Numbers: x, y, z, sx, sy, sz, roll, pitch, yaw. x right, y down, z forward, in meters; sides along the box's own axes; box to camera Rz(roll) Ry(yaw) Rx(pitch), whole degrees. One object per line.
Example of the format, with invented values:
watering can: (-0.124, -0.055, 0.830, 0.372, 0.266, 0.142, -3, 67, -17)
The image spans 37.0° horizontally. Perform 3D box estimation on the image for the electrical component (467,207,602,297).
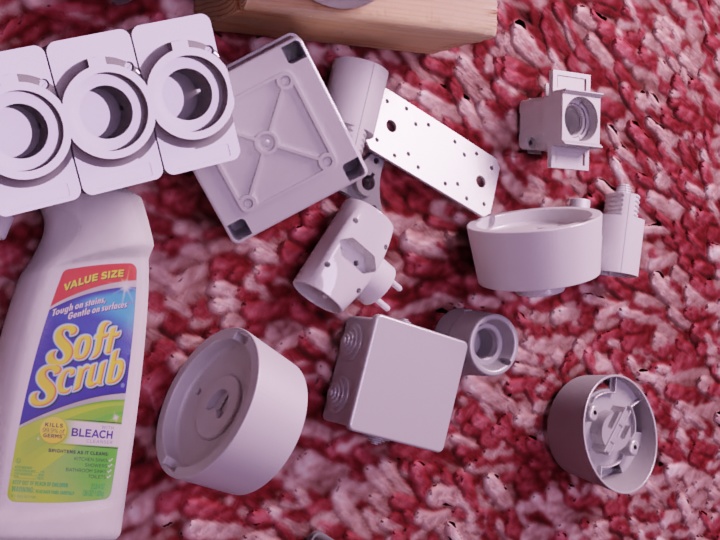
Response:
electrical component: (0.143, -0.012, 0.868, 0.108, 0.108, 0.060, -14, 103, -30)

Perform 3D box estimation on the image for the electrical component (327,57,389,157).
electrical component: (-0.008, -0.114, 0.809, 0.043, 0.043, 0.081, 17, 81, -30)

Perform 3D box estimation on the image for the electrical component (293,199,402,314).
electrical component: (0.000, 0.000, 0.815, 0.079, 0.043, 0.077, 40, 71, -25)

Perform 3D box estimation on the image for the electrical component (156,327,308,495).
electrical component: (-0.082, 0.100, 0.732, 0.060, 0.108, 0.108, 32, 74, -34)

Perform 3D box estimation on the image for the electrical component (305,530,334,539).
electrical component: (-0.013, 0.269, 0.802, 0.109, 0.056, 0.108, 39, 71, -26)

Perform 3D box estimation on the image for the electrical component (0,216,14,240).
electrical component: (-0.254, -0.021, 0.660, 0.066, 0.048, 0.055, 27, 69, -29)

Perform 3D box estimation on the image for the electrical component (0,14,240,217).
electrical component: (-0.157, -0.094, 0.645, 0.150, 0.062, 0.089, -17, 103, -23)

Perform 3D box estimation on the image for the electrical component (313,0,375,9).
electrical component: (0.000, -0.229, 0.698, 0.108, 0.060, 0.108, -1, 92, -31)

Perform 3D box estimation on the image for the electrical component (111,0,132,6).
electrical component: (-0.153, -0.230, 0.714, 0.050, 0.056, 0.089, -31, 106, -27)

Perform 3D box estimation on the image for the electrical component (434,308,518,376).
electrical component: (0.095, 0.059, 0.871, 0.055, 0.047, 0.055, 0, 90, -31)

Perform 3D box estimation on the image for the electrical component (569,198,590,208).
electrical component: (0.188, -0.030, 0.930, 0.043, 0.043, 0.062, 8, 85, -31)

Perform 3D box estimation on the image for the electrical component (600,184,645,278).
electrical component: (0.230, -0.036, 0.955, 0.043, 0.043, 0.081, 11, 85, -31)

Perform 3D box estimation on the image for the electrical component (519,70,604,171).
electrical component: (0.167, -0.124, 0.904, 0.042, 0.064, 0.081, 2, 89, -30)

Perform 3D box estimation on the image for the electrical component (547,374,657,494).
electrical component: (0.213, 0.139, 0.934, 0.099, 0.064, 0.099, 0, 91, -31)

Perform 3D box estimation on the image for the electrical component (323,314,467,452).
electrical component: (0.026, 0.086, 0.828, 0.100, 0.048, 0.099, 19, 81, -30)

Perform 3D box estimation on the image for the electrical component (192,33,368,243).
electrical component: (-0.066, -0.091, 0.744, 0.109, 0.056, 0.108, -28, 106, -1)
